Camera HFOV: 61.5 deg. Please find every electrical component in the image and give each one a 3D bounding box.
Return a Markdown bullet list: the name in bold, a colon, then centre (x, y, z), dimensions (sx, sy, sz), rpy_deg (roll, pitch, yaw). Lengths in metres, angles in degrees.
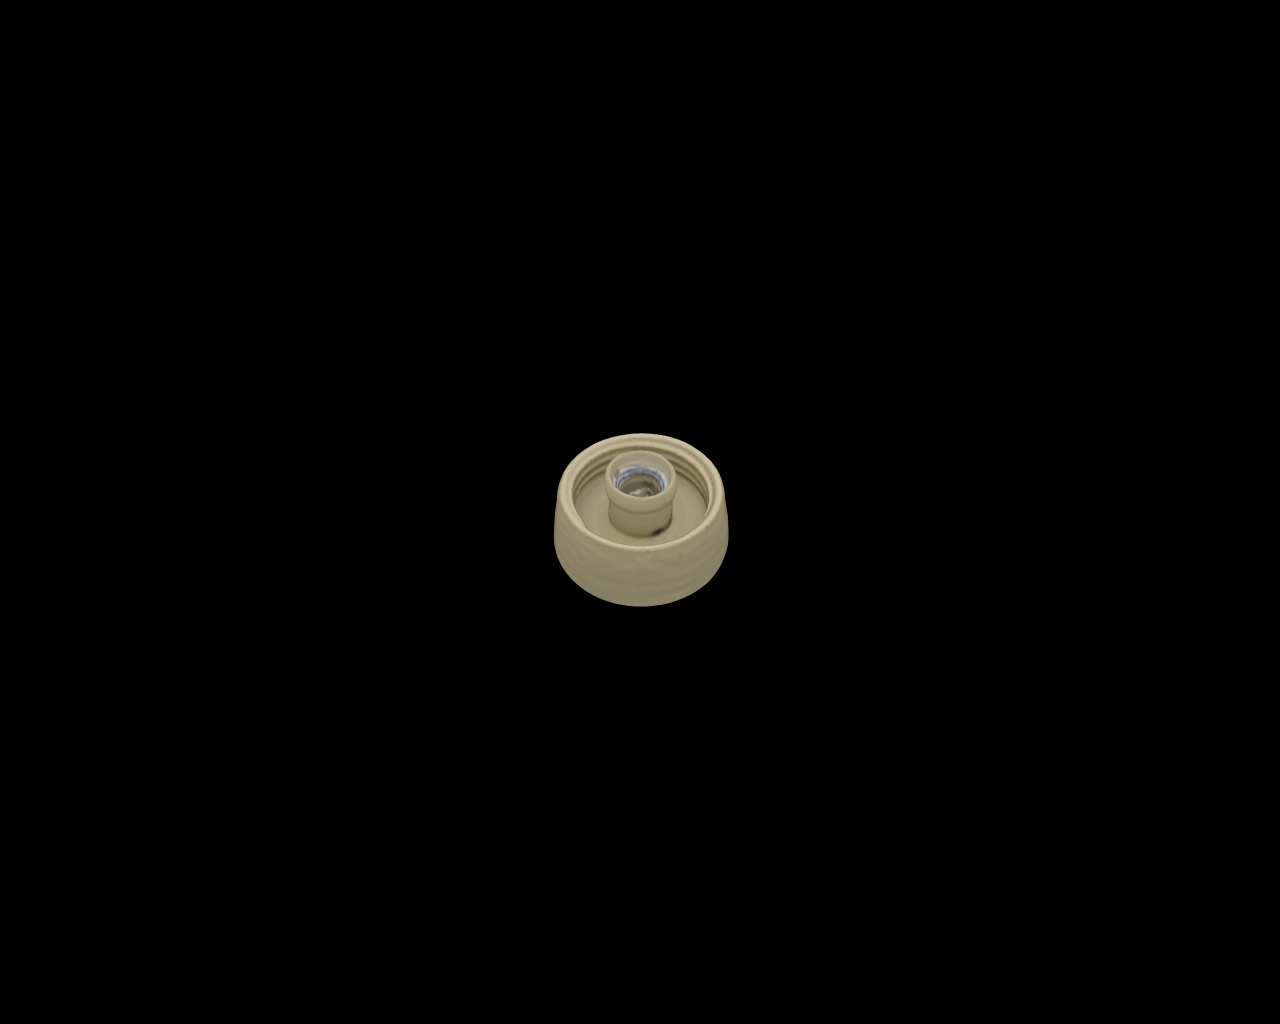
- **electrical component**: centre (0.001, -0.003, 0.650), dimensions (0.108, 0.108, 0.060), rpy_deg (0, -42, 0)
